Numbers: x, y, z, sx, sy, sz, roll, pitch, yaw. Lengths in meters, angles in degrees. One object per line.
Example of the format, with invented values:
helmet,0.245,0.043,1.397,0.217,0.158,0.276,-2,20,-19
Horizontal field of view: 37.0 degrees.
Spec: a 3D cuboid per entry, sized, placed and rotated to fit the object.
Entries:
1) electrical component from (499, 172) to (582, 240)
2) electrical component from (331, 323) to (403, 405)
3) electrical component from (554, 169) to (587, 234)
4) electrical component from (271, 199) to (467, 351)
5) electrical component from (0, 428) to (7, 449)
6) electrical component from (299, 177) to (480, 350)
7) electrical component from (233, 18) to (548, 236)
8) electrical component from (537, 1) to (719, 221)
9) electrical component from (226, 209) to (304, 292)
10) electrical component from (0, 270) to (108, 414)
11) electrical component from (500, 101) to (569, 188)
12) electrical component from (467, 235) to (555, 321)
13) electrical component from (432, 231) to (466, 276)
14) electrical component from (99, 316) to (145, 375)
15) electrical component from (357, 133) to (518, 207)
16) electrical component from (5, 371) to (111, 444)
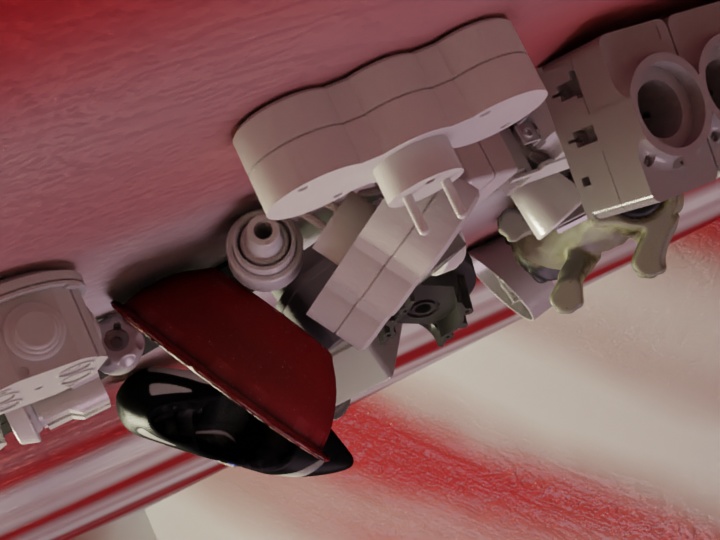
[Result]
electrical component,0.113,-0.058,0.709,0.044,0.065,0.044,-42,176,-3
electrical component,-0.021,0.077,1.018,0.109,0.056,0.108,-28,-161,19
electrical component,0.179,-0.082,0.759,0.121,0.063,0.079,-28,170,14
electrical component,0.003,-0.001,0.700,0.113,0.057,0.078,-36,175,-19
electrical component,-0.255,0.096,0.639,0.080,0.051,0.080,-25,171,-4
electrical component,0.000,-0.017,0.562,0.052,0.074,0.138,-57,-179,-36
electrical component,0.022,-0.052,0.475,0.138,0.073,0.052,-23,171,-12
electrical component,0.185,-0.095,0.594,0.150,0.089,0.062,-20,-178,-28
electrical component,-0.052,-0.013,0.592,0.043,0.043,0.062,-24,169,-9
electrical component,-0.169,0.036,0.534,0.080,0.051,0.080,-25,171,-4
electrical component,0.117,-0.086,0.640,0.081,0.042,0.064,-21,166,-29
electrical component,0.162,0.008,1.134,0.064,0.099,0.099,-31,171,-2
electrical component,0.051,-0.015,0.854,0.055,0.045,0.045,-19,169,-36
electrical component,-0.158,0.052,0.698,0.035,0.035,0.061,-22,170,-19
electrical component,0.033,-0.053,0.593,0.077,0.047,0.066,-16,164,-36
electrical component,-0.189,0.070,0.653,0.057,0.058,0.078,-26,171,-17
